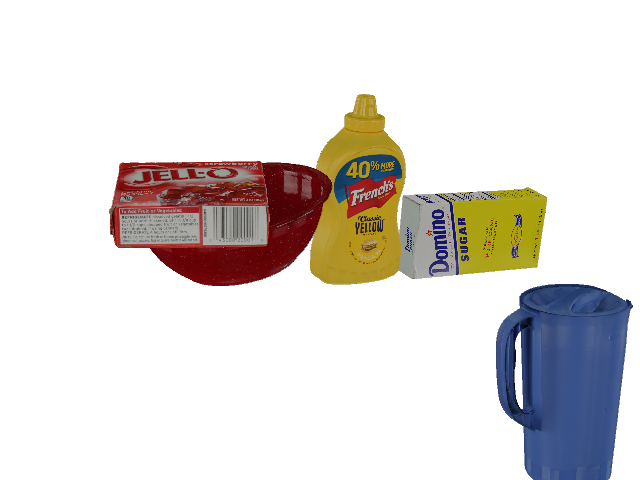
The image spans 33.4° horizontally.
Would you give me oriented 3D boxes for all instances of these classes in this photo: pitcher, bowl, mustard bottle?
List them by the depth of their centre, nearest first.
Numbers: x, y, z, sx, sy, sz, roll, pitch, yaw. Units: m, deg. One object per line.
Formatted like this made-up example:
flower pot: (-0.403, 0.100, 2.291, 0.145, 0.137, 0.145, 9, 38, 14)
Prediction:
bowl: (-0.066, -0.009, 0.836, 0.162, 0.055, 0.162, -9, 23, 3)
mustard bottle: (0.041, -0.054, 1.092, 0.096, 0.192, 0.058, -6, 20, -25)
pitcher: (0.302, 0.183, 1.325, 0.149, 0.243, 0.144, 4, 15, 20)

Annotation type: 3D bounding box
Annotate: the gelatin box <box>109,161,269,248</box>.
gelatin box: (-0.076, -0.023, 0.628, 0.089, 0.030, 0.073, -1, 23, -6)

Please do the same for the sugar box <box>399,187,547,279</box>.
sugar box: (0.178, -0.009, 1.253, 0.176, 0.093, 0.048, -6, 21, -26)
